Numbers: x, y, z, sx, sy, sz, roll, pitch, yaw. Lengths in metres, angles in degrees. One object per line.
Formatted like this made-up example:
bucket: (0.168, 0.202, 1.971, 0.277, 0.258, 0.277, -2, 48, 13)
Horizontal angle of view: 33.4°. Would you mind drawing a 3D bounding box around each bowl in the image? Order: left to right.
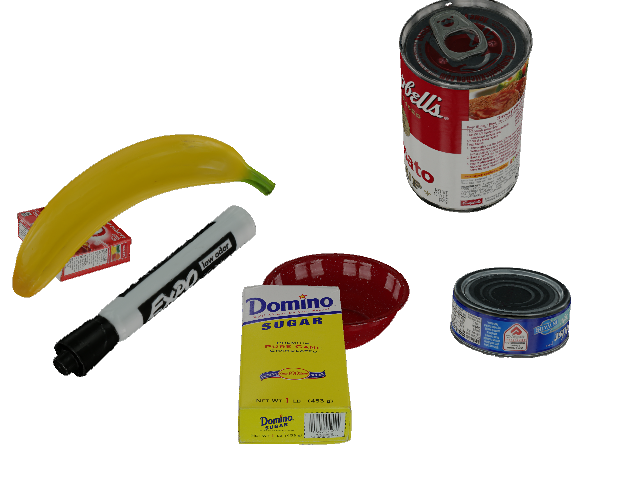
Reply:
bowl: (0.016, 0.074, 1.179, 0.162, 0.055, 0.162, 0, 28, 0)

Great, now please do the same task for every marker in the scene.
marker: (-0.075, 0.022, 0.490, 0.020, 0.020, 0.120, 0, 32, 46)

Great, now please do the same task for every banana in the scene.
banana: (-0.134, -0.025, 0.729, 0.198, 0.069, 0.037, -22, 10, 6)

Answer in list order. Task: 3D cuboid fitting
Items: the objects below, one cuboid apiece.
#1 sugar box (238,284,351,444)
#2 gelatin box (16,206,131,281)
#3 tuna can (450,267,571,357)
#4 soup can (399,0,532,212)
sugar box: (-0.024, 0.103, 0.933, 0.093, 0.048, 0.176, 1, 34, -4)
gelatin box: (-0.230, -0.004, 0.994, 0.073, 0.030, 0.089, -17, 40, -36)
tuna can: (0.138, 0.051, 0.774, 0.086, 0.034, 0.086, 0, 22, 0)
soup can: (0.078, -0.072, 0.585, 0.068, 0.068, 0.102, 0, -38, 6)
